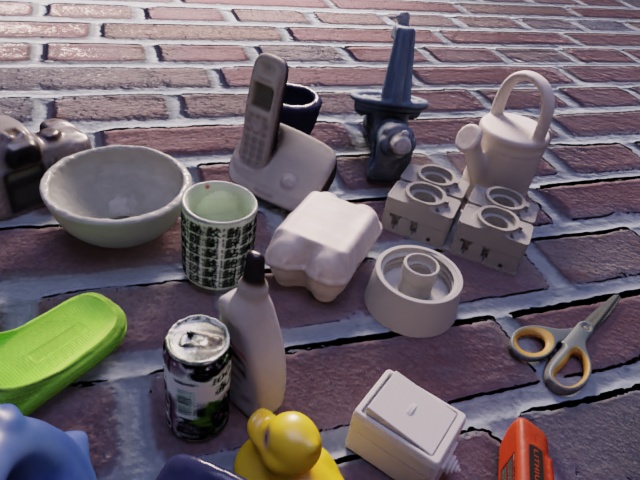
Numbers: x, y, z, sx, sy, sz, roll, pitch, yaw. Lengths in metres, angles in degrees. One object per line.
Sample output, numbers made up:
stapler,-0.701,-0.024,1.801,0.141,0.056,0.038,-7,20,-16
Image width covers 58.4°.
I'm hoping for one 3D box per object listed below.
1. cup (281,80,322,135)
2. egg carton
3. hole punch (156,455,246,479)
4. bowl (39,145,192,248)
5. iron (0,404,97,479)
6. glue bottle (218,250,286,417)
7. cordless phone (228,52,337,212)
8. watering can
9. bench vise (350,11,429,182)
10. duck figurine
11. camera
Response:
cup,-0.051,-0.189,0.889,0.092,0.095,0.117,-3,39,-15
egg carton,0.006,0.002,0.678,0.107,0.069,0.150,20,39,14
hole punch,-0.076,0.214,0.374,0.108,0.091,0.101,20,39,14
bowl,-0.236,-0.041,0.679,0.167,0.075,0.167,6,38,-4
iron,-0.193,0.204,0.320,0.119,0.141,0.257,-4,40,-16
glue bottle,-0.060,0.076,0.485,0.078,0.173,0.037,33,44,28
cordless phone,-0.045,-0.139,0.753,0.147,0.185,0.094,26,41,21
watering can,0.269,-0.142,0.815,0.100,0.194,0.173,31,43,26
bench vise,0.122,-0.208,0.848,0.122,0.220,0.207,-8,41,-20
duck figurine,-0.019,0.173,0.442,0.104,0.086,0.078,31,43,25
camera,-0.382,-0.114,0.719,0.136,0.101,0.143,31,43,26
